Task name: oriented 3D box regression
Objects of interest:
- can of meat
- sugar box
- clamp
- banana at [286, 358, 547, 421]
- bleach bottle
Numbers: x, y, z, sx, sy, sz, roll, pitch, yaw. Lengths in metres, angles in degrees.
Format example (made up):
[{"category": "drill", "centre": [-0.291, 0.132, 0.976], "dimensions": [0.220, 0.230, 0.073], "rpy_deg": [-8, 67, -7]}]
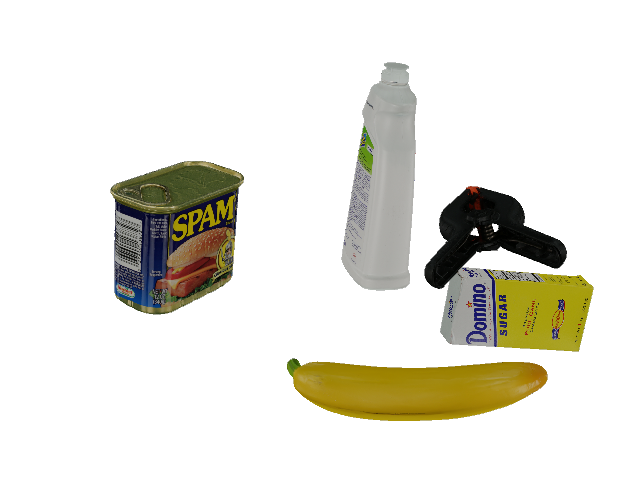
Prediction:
[{"category": "can of meat", "centre": [-0.104, -0.003, 0.775], "dimensions": [0.058, 0.084, 0.101], "rpy_deg": [19, 26, 29]}, {"category": "sugar box", "centre": [0.245, 0.087, 1.339], "dimensions": [0.176, 0.093, 0.048], "rpy_deg": [3, 19, -14]}, {"category": "clamp", "centre": [0.159, -0.008, 0.968], "dimensions": [0.120, 0.039, 0.171], "rpy_deg": [-1, 27, 11]}, {"category": "banana", "centre": [0.062, 0.103, 0.772], "dimensions": [0.198, 0.037, 0.069], "rpy_deg": [2, 28, 14]}, {"category": "bleach bottle", "centre": [0.075, -0.076, 1.226], "dimensions": [0.068, 0.251, 0.103], "rpy_deg": [-2, 23, -18]}]
